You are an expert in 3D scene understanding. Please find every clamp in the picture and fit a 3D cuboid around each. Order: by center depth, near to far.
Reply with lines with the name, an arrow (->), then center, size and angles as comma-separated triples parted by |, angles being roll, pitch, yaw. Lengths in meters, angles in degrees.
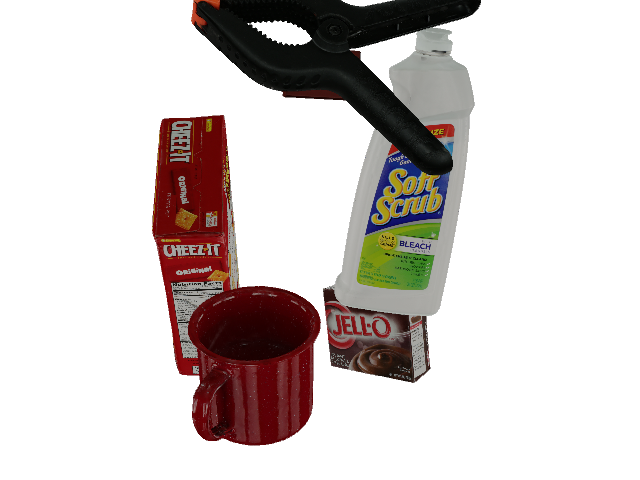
clamp -> 0.011, -0.129, 0.753 | 0.210, 0.164, 0.036 | 9, -31, -6

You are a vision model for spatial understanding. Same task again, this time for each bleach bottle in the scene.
bleach bottle -> 0.076, -0.062, 0.945 | 0.102, 0.251, 0.068 | 7, 19, 3

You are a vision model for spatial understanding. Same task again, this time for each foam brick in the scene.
foam brick -> 0.000, -0.172, 1.100 | 0.078, 0.051, 0.053 | 2, 11, -6

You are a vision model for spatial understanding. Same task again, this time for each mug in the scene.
mug -> -0.052, 0.097, 0.756 | 0.093, 0.081, 0.117 | 15, 35, 23

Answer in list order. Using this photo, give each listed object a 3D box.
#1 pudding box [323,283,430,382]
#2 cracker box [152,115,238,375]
pudding box -> 0.059, 0.094, 1.128 | 0.114, 0.090, 0.039 | 6, 21, 36
cracker box -> -0.121, 0.008, 1.068 | 0.072, 0.164, 0.214 | -3, -43, -2
